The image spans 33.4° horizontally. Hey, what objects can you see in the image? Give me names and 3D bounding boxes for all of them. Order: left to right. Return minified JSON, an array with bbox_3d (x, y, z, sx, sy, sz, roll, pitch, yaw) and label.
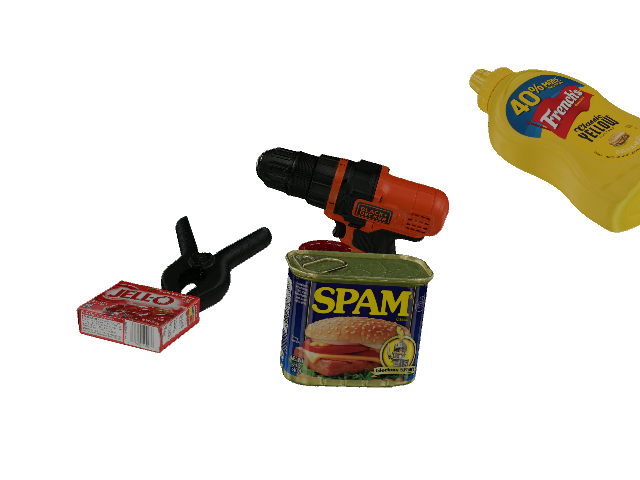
[{"bbox_3d":[-0.167,0.068,0.984,0.089,0.030,0.073,11,22,21],"label":"gelatin box"},{"bbox_3d":[-0.125,0.030,1.240,0.120,0.039,0.171,-2,40,11],"label":"clamp"},{"bbox_3d":[0.021,0.057,1.501,0.117,0.081,0.093,18,23,27],"label":"mug"},{"bbox_3d":[0.017,-0.001,1.043,0.184,0.057,0.188,17,-44,3],"label":"power drill"},{"bbox_3d":[0.023,0.056,0.756,0.102,0.084,0.057,3,16,-10],"label":"can of meat"},{"bbox_3d":[0.191,-0.086,0.845,0.096,0.058,0.192,-34,52,-21],"label":"mustard bottle"}]
